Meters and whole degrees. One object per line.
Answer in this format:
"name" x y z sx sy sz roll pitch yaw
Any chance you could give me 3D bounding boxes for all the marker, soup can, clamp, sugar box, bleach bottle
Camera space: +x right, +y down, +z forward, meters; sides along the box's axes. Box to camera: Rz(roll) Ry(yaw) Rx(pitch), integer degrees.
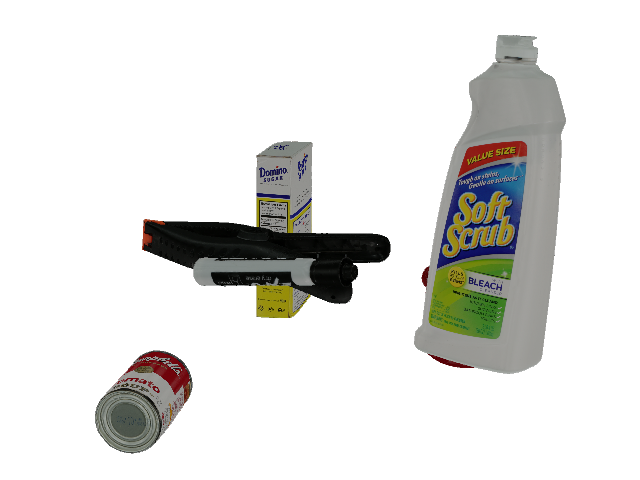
"marker" -0.030 0.020 0.682 0.121 0.020 0.020 -1 0 34
"soup can" -0.174 0.158 1.053 0.068 0.068 0.102 0 15 11
"clamp" -0.051 0.011 0.882 0.210 0.036 0.164 7 12 7
"sugar box" -0.039 -0.013 1.143 0.048 0.176 0.093 2 14 13
"bleach bottle" 0.133 -0.031 0.821 0.103 0.251 0.067 13 16 37

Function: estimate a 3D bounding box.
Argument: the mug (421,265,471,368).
"mug" 0.143 0.069 1.088 0.093 0.081 0.117 -3 28 -10
